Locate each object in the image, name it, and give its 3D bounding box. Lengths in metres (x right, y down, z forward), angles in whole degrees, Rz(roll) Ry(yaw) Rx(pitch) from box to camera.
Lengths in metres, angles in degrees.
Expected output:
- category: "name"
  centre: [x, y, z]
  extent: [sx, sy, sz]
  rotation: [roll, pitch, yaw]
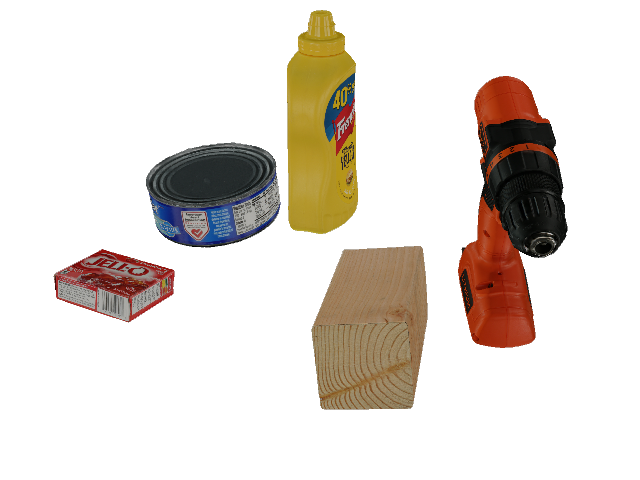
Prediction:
- category: "wood block"
  centre: [0.056, 0.083, 1.079]
  extent: [0.091, 0.090, 0.206]
  rotation: [-2, 19, 10]
- category: "tuna can"
  centre: [-0.070, -0.031, 0.704]
  extent: [0.086, 0.034, 0.086]
  rotation: [-5, 31, 3]
- category: "power drill"
  centre: [0.147, -0.006, 0.822]
  extent: [0.057, 0.188, 0.184]
  rotation: [1, 42, 0]
- category: "gelatin box"
  centre: [-0.196, 0.041, 1.015]
  extent: [0.089, 0.030, 0.073]
  rotation: [15, 25, 24]
- category: "mustard bottle"
  centre: [0.002, -0.109, 0.955]
  extent: [0.058, 0.192, 0.096]
  rotation: [9, 28, 21]
